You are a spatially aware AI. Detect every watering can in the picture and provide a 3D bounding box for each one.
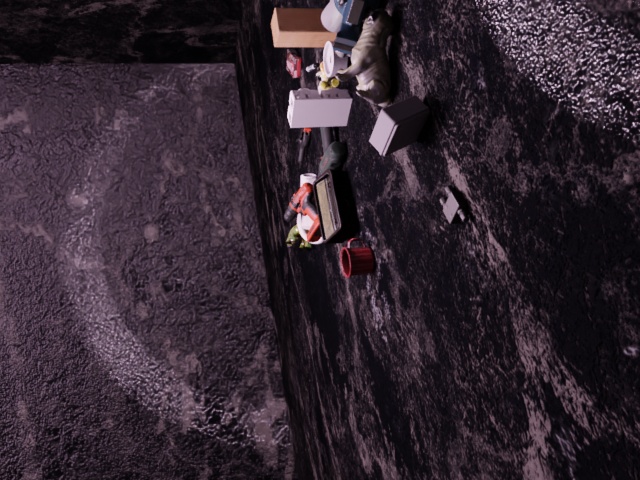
[{"bbox_3d":[0.006,-0.095,1.884,0.347,0.104,0.224,4,95,60],"label":"watering can"}]

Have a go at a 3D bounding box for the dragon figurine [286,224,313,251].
[{"bbox_3d":[-0.079,-0.084,2.241,0.409,0.122,0.244,172,110,-73],"label":"dragon figurine"}]
